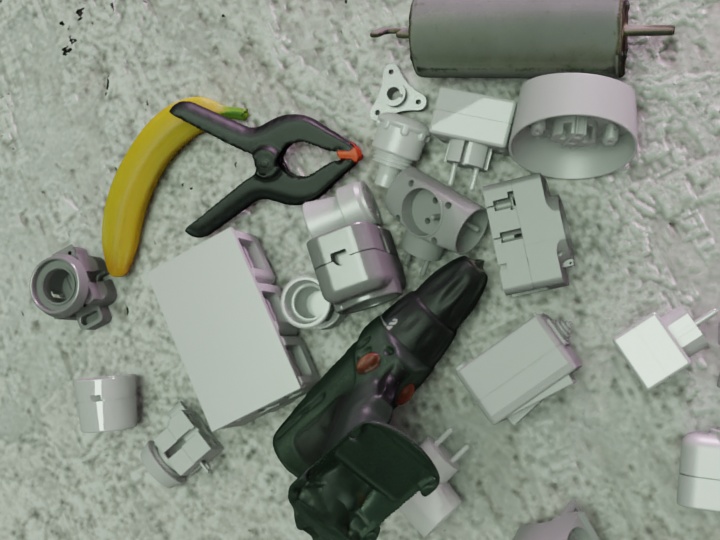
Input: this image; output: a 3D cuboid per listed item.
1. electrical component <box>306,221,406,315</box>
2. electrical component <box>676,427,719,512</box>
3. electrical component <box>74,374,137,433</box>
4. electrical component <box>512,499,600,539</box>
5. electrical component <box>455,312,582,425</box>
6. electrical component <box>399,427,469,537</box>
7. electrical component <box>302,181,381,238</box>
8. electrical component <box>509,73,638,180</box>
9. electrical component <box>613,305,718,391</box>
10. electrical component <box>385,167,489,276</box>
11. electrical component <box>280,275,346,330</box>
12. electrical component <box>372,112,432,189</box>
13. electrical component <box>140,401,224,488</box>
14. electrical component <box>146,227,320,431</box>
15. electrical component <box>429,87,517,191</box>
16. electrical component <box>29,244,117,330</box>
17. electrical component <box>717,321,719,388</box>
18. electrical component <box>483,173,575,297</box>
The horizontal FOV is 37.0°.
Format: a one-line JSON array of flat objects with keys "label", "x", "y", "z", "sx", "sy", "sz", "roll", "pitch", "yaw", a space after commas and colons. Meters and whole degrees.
[{"label": "electrical component", "x": 0.000, "y": 0.000, "z": 0.885, "sx": 0.054, "sy": 0.095, "sz": 0.059, "roll": -20, "pitch": 80, "yaw": 15}, {"label": "electrical component", "x": 0.289, "y": 0.151, "z": 0.806, "sx": 0.095, "sy": 0.054, "sz": 0.059, "roll": 5, "pitch": 87, "yaw": 17}, {"label": "electrical component", "x": -0.228, "y": 0.120, "z": 0.969, "sx": 0.055, "sy": 0.055, "sz": 0.047, "roll": -6, "pitch": 88, "yaw": 17}, {"label": "electrical component", "x": 0.149, "y": 0.221, "z": 0.834, "sx": 0.064, "sy": 0.081, "sz": 0.042, "roll": -23, "pitch": 102, "yaw": 42}, {"label": "electrical component", "x": 0.135, "y": 0.077, "z": 0.855, "sx": 0.096, "sy": 0.062, "sz": 0.061, "roll": -37, "pitch": 78, "yaw": 11}, {"label": "electrical component", "x": 0.055, "y": 0.164, "z": 0.882, "sx": 0.079, "sy": 0.044, "sz": 0.077, "roll": -46, "pitch": 75, "yaw": 9}, {"label": "electrical component", "x": -0.015, "y": -0.047, "z": 0.920, "sx": 0.055, "sy": 0.045, "sz": 0.045, "roll": -23, "pitch": 80, "yaw": 14}, {"label": "electrical component", "x": 0.168, "y": -0.114, "z": 0.843, "sx": 0.099, "sy": 0.099, "sz": 0.064, "roll": 4, "pitch": 81, "yaw": 17}, {"label": "electrical component", "x": 0.240, "y": 0.052, "z": 0.822, "sx": 0.077, "sy": 0.066, "sz": 0.047, "roll": -35, "pitch": 77, "yaw": 12}, {"label": "electrical component", "x": 0.057, "y": -0.034, "z": 0.894, "sx": 0.077, "sy": 0.044, "sz": 0.079, "roll": 34, "pitch": 116, "yaw": 30}, {"label": "electrical component", "x": -0.038, "y": 0.028, "z": 0.916, "sx": 0.045, "sy": 0.055, "sz": 0.045, "roll": -1, "pitch": 85, "yaw": 17}, {"label": "electrical component", "x": 0.030, "y": -0.100, "z": 0.911, "sx": 0.048, "sy": 0.048, "sz": 0.062, "roll": 22, "pitch": 99, "yaw": 18}, {"label": "electrical component", "x": -0.159, "y": 0.159, "z": 0.949, "sx": 0.055, "sy": 0.048, "sz": 0.066, "roll": -41, "pitch": 75, "yaw": 2}, {"label": "electrical component", "x": -0.107, "y": 0.052, "z": 0.932, "sx": 0.089, "sy": 0.062, "sz": 0.150, "roll": -27, "pitch": 78, "yaw": 13}, {"label": "electrical component", "x": 0.092, "y": -0.104, "z": 0.890, "sx": 0.066, "sy": 0.047, "sz": 0.076, "roll": 14, "pitch": 90, "yaw": 18}, {"label": "electrical component", "x": -0.265, "y": 0.015, "z": 0.986, "sx": 0.058, "sy": 0.057, "sz": 0.078, "roll": -26, "pitch": 79, "yaw": 14}, {"label": "electrical component", "x": 0.295, "y": 0.063, "z": 0.816, "sx": 0.045, "sy": 0.045, "sz": 0.055, "roll": 1, "pitch": 86, "yaw": 17}, {"label": "electrical component", "x": 0.139, "y": -0.028, "z": 0.868, "sx": 0.056, "sy": 0.050, "sz": 0.089, "roll": -13, "pitch": 82, "yaw": 16}]
